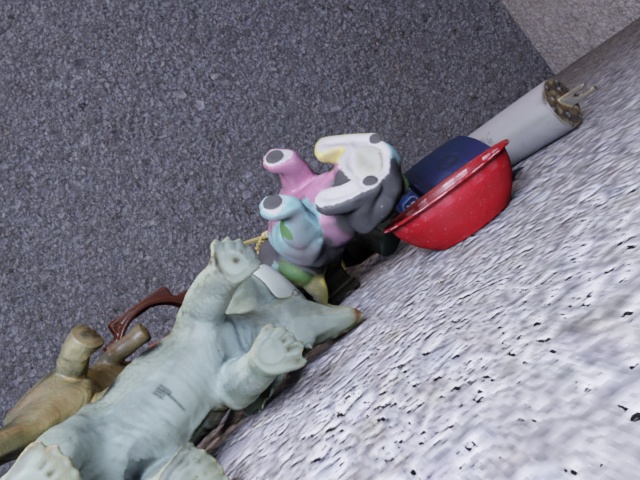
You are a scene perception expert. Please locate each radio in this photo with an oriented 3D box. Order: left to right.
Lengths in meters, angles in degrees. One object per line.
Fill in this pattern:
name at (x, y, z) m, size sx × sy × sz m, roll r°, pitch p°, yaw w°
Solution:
radio at (0.045, -0.015, 1.122) m, size 0.073 × 0.131 × 0.229 m, roll -39°, pitch 1°, yaw -10°

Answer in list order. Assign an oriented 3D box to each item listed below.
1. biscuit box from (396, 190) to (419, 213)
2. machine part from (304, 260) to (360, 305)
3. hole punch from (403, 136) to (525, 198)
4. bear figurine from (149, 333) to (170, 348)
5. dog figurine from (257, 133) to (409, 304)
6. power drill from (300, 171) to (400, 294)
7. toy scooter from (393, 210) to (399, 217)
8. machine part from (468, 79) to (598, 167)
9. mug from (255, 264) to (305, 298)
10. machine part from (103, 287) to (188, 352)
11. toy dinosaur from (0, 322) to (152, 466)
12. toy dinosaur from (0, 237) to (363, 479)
biscuit box at (0.196, -0.084, 1.020) m, size 0.059 × 0.063 × 0.203 m, roll -36°, pitch 2°, yaw 26°
machine part at (-0.017, 0.046, 0.759) m, size 0.084 × 0.139 × 0.039 m, roll -41°, pitch -34°, yaw -17°
hole punch at (0.180, -0.080, 0.715) m, size 0.142 × 0.092 × 0.116 m, roll -33°, pitch 4°, yaw -1°
bear figurine at (-0.208, 0.192, 0.878) m, size 0.132 × 0.120 × 0.196 m, roll -41°, pitch 6°, yaw -7°
dog figurine at (0.009, -0.009, 0.635) m, size 0.192 × 0.108 × 0.219 m, roll -10°, pitch -38°, yaw 3°
power drill at (-0.002, -0.003, 0.861) m, size 0.207 × 0.232 × 0.085 m, roll -49°, pitch -34°, yaw -21°
toy scooter at (0.148, -0.057, 1.153) m, size 0.184 × 0.075 × 0.135 m, roll -40°, pitch 0°, yaw 15°
machine part at (0.278, -0.150, 0.769) m, size 0.079 × 0.079 × 0.243 m, roll -37°, pitch 2°, yaw -38°
mug at (-0.060, 0.088, 0.616) m, size 0.109 × 0.107 × 0.081 m, roll -34°, pitch 1°, yaw 32°
machine part at (-0.317, 0.213, 1.097) m, size 0.201 × 0.201 × 0.087 m, roll -37°, pitch 3°, yaw -26°
toy dinosaur at (-0.303, 0.204, 0.636) m, size 0.198 × 0.105 × 0.471 m, roll -46°, pitch -10°, yaw 1°
toy dinosaur at (-0.118, 0.136, 0.398) m, size 0.405 × 0.131 × 0.192 m, roll -43°, pitch -8°, yaw -39°
